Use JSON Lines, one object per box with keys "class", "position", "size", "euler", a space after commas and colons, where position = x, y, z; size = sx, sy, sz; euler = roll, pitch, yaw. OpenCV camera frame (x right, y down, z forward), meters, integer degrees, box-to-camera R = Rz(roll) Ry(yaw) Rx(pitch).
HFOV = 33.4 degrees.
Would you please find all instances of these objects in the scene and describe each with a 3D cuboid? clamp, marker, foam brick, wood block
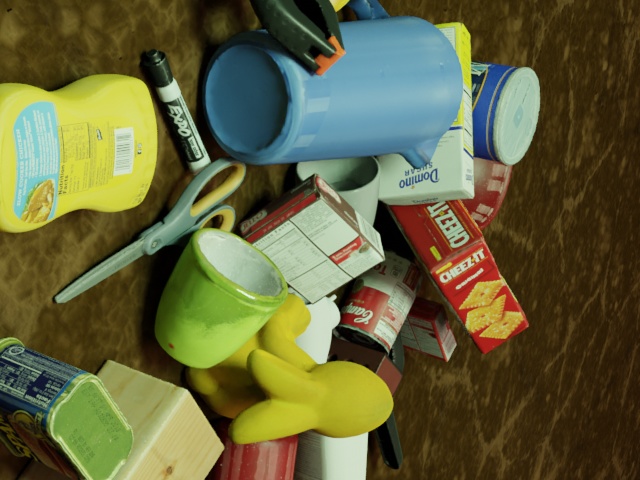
{"class": "clamp", "position": [0.052, 0.181, 1.226], "size": [0.164, 0.036, 0.210], "euler": [-7, 105, -51]}
{"class": "marker", "position": [-0.113, -0.101, 0.849], "size": [0.020, 0.020, 0.121], "euler": [-54, 144, -31]}
{"class": "clamp", "position": [-0.032, -0.209, 0.838], "size": [0.171, 0.039, 0.120], "euler": [54, 42, -1]}
{"class": "foam brick", "position": [0.040, 0.145, 1.147], "size": [0.051, 0.078, 0.053], "euler": [48, 63, -45]}
{"class": "wood block", "position": [-0.174, 0.208, 0.816], "size": [0.205, 0.090, 0.091], "euler": [-56, 143, -29]}

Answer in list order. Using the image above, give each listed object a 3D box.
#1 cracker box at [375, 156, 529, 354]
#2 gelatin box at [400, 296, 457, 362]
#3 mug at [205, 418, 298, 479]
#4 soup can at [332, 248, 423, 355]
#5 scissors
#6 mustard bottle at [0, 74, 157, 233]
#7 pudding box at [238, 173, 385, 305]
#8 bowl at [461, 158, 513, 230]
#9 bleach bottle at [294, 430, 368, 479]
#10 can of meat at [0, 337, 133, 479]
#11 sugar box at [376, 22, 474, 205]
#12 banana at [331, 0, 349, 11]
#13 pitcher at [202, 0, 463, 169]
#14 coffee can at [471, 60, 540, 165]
{"class": "cracker box", "position": [0.141, 0.009, 1.168], "size": [0.072, 0.164, 0.213], "euler": [-33, 144, 3]}
{"class": "gelatin box", "position": [0.117, 0.100, 1.261], "size": [0.030, 0.073, 0.089], "euler": [-56, 144, -26]}
{"class": "mug", "position": [-0.065, 0.214, 1.012], "size": [0.117, 0.093, 0.081], "euler": [-78, 176, -87]}
{"class": "soup can", "position": [0.064, 0.068, 1.166], "size": [0.102, 0.069, 0.068], "euler": [-63, 147, -21]}
{"class": "scissors", "position": [-0.130, 0.008, 0.870], "size": [0.201, 0.016, 0.096], "euler": [-45, 152, -25]}
{"class": "mustard bottle", "position": [-0.190, -0.056, 0.704], "size": [0.191, 0.058, 0.096], "euler": [-19, 120, -55]}
{"class": "pudding box", "position": [-0.006, 0.001, 0.980], "size": [0.113, 0.090, 0.039], "euler": [43, 23, -39]}
{"class": "bowl", "position": [0.181, -0.094, 1.296], "size": [0.161, 0.055, 0.162], "euler": [-28, 124, -52]}
{"class": "bleach bottle", "position": [0.002, 0.260, 1.072], "size": [0.067, 0.103, 0.251], "euler": [0, 93, -33]}
{"class": "can of meat", "position": [-0.189, 0.125, 0.761], "size": [0.057, 0.084, 0.102], "euler": [-55, 144, -30]}
{"class": "sugar box", "position": [0.105, -0.126, 1.073], "size": [0.048, 0.093, 0.176], "euler": [21, 67, -64]}
{"class": "banana", "position": [0.053, -0.249, 0.959], "size": [0.197, 0.037, 0.069], "euler": [-27, 106, -51]}
{"class": "pitcher", "position": [0.009, -0.141, 0.943], "size": [0.242, 0.149, 0.145], "euler": [-15, 131, -52]}
{"class": "coffee can", "position": [0.150, -0.143, 1.142], "size": [0.102, 0.140, 0.103], "euler": [-31, 128, -50]}
